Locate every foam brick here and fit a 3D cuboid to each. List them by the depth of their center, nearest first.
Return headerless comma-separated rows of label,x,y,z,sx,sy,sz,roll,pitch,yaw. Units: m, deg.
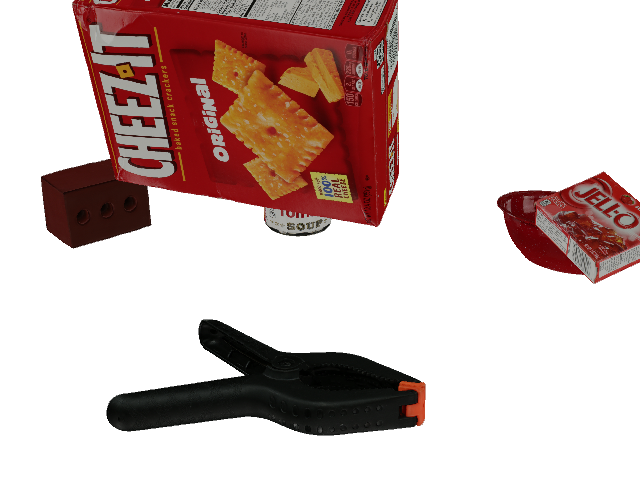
foam brick,-0.195,-0.034,0.928,0.078,0.053,0.051,-19,31,-30

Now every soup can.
soup can,-0.022,-0.064,1.028,0.068,0.102,0.068,0,27,0

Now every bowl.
bowl,0.261,-0.005,1.110,0.162,0.055,0.162,5,18,-2

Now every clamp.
clamp,-0.027,0.100,0.769,0.210,0.036,0.164,3,19,11

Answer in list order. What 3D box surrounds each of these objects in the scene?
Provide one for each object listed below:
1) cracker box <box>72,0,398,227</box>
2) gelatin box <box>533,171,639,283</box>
cracker box,-0.054,-0.104,0.758,0.214,0.164,0.072,10,46,14
gelatin box,0.233,-0.013,0.893,0.073,0.030,0.089,-23,45,-14
